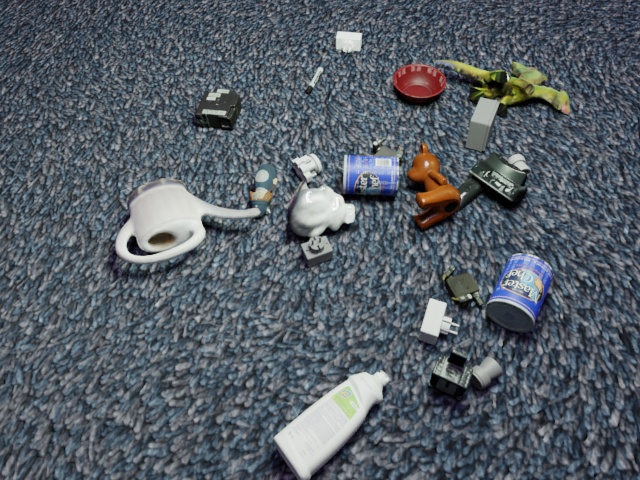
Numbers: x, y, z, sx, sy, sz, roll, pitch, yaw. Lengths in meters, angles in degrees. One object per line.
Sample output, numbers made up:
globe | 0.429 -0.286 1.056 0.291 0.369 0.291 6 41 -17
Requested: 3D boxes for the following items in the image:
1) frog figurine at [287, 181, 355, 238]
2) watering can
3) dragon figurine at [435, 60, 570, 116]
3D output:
frog figurine | 0.004 -0.064 1.267 0.160 0.122 0.137 21 90 6
watering can | -0.340 -0.062 1.276 0.349 0.101 0.229 -23 56 -13
dragon figurine | 0.581 -0.495 1.593 0.415 0.119 0.246 40 47 24
